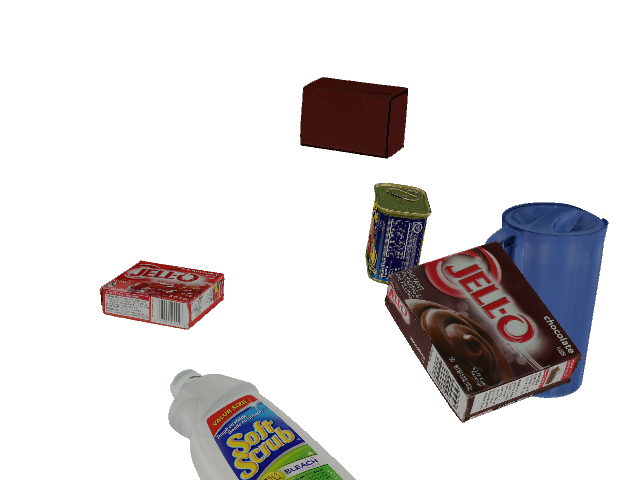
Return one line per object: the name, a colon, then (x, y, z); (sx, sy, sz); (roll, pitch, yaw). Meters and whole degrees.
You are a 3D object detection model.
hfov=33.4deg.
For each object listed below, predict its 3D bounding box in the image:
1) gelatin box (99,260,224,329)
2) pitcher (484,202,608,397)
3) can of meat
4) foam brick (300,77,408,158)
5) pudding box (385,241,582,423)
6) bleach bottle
gelatin box: (-0.141, 0.047, 0.960); (0.089, 0.030, 0.073); (9, 21, 19)
pitcher: (0.289, 0.080, 1.398); (0.149, 0.243, 0.144); (6, 20, 16)
can of meat: (0.080, -0.006, 1.137); (0.057, 0.084, 0.102); (7, 19, -2)
foam brick: (0.028, -0.102, 0.885); (0.078, 0.051, 0.053); (10, 20, 19)
pudding box: (0.109, 0.060, 0.730); (0.090, 0.113, 0.039); (-17, -36, -18)
bleach bottle: (-0.057, 0.176, 0.843); (0.102, 0.068, 0.251); (-21, 33, -27)
